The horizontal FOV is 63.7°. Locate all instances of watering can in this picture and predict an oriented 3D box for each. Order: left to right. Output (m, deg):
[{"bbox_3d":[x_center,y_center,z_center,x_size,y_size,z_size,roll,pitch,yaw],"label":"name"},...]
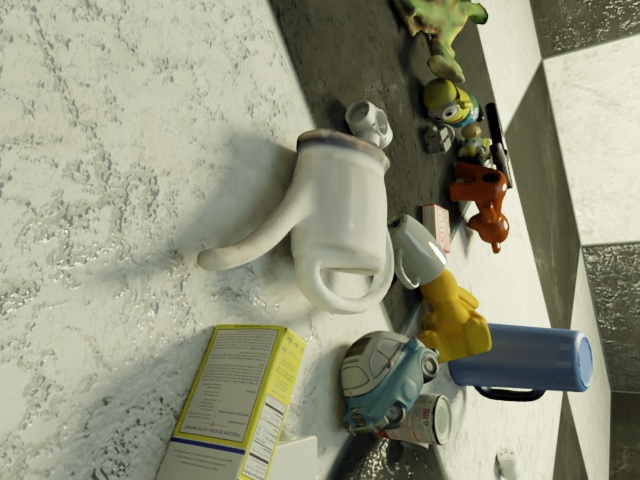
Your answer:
[{"bbox_3d":[0.002,-0.031,0.609,0.103,0.227,0.345,-9,-18,34],"label":"watering can"}]

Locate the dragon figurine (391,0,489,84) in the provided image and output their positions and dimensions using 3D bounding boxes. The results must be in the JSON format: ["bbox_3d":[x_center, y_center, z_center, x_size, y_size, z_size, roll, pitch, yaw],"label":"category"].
[{"bbox_3d":[0.224,-0.505,1.054,0.121,0.411,0.245,-22,-5,42],"label":"dragon figurine"}]
